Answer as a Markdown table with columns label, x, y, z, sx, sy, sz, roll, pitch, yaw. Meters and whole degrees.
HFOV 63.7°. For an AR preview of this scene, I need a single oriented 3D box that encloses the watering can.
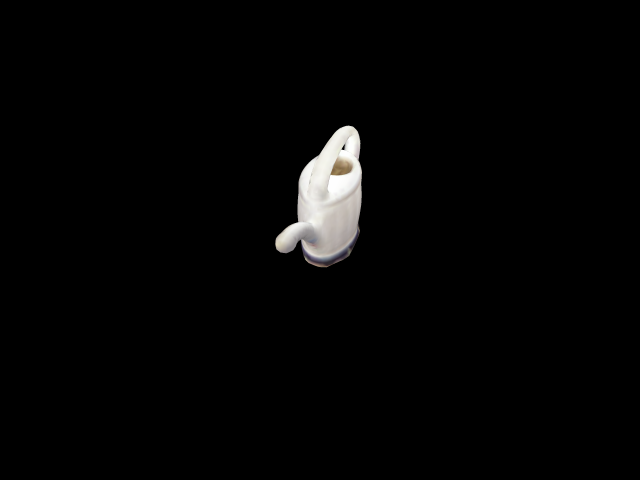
| label | x | y | z | sx | sy | sz | roll | pitch | yaw |
| --- | --- | --- | --- | --- | --- | --- | --- | --- | --- |
| watering can | 0.003 | -0.043 | 0.850 | 0.104 | 0.219 | 0.356 | 14 | 45 | 14 |
